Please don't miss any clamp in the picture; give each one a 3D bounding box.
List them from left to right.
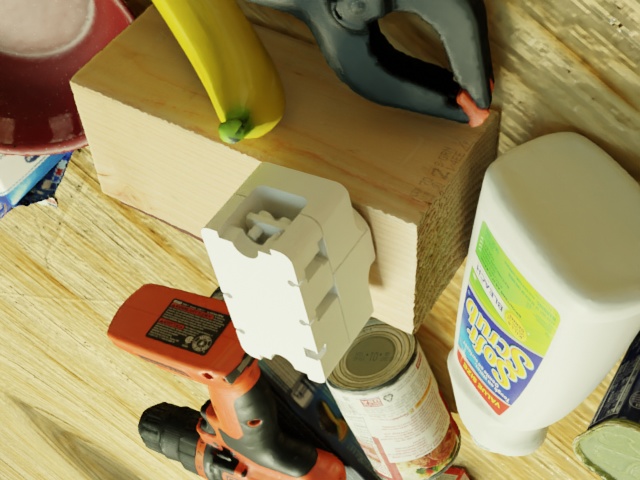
[{"bbox_3d":[0.022,-0.122,0.474,0.171,0.039,0.120,32,135,-13],"label":"clamp"}]

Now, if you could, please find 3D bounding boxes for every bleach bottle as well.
[{"bbox_3d":[0.117,0.058,0.582,0.103,0.068,0.251,57,161,30],"label":"bleach bottle"}]

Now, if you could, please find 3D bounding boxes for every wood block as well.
[{"bbox_3d":[-0.018,-0.046,0.574,0.206,0.090,0.091,24,146,22],"label":"wood block"}]

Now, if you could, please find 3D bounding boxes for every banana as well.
[{"bbox_3d":[-0.064,-0.119,0.527,0.198,0.037,0.069,58,-174,23],"label":"banana"}]

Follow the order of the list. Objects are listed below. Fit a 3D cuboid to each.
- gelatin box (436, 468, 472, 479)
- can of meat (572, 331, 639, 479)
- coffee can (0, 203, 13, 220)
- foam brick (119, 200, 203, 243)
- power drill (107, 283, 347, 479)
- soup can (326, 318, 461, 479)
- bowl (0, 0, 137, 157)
[{"bbox_3d":[0.071,0.216,0.826,0.073,0.089,0.030,-7,127,49],"label":"gelatin box"},{"bbox_3d":[0.196,0.099,0.554,0.102,0.083,0.058,37,148,1],"label":"can of meat"},{"bbox_3d":[-0.339,-0.014,0.885,0.103,0.140,0.103,26,147,18],"label":"coffee can"},{"bbox_3d":[-0.087,-0.042,0.683,0.078,0.051,0.053,26,146,18],"label":"foam brick"},{"bbox_3d":[-0.080,0.114,0.763,0.185,0.057,0.187,11,142,30],"label":"power drill"},{"bbox_3d":[0.050,0.111,0.731,0.069,0.068,0.102,8,138,39],"label":"soup can"},{"bbox_3d":[-0.179,-0.123,0.626,0.162,0.055,0.162,-3,141,-2],"label":"bowl"}]
